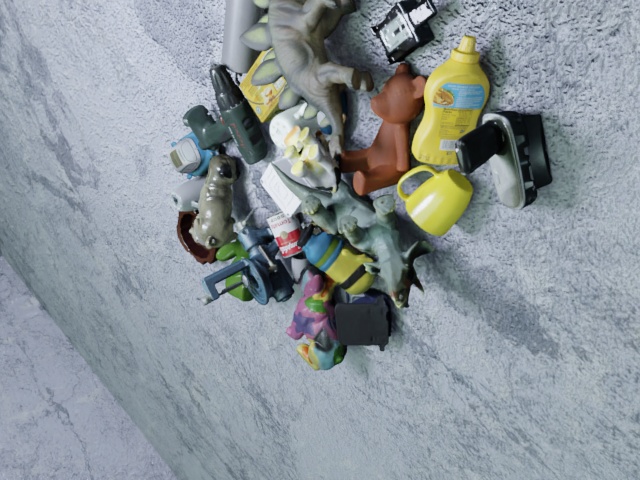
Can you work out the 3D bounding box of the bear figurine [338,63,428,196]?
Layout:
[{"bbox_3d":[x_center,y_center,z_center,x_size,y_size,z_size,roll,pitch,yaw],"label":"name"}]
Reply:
[{"bbox_3d":[0.110,-0.188,0.904,0.120,0.132,0.195,-119,23,-46],"label":"bear figurine"}]

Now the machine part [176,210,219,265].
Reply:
[{"bbox_3d":[-0.330,-0.019,1.505,0.180,0.056,0.179,23,126,35],"label":"machine part"}]

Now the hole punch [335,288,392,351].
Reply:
[{"bbox_3d":[0.098,0.162,1.160,0.116,0.092,0.142,1,114,13],"label":"hole punch"}]

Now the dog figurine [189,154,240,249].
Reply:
[{"bbox_3d":[-0.247,-0.094,1.286,0.172,0.121,0.190,-113,29,-50],"label":"dog figurine"}]

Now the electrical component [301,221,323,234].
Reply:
[{"bbox_3d":[-0.002,-0.002,1.185,0.078,0.045,0.102,-30,90,48],"label":"electrical component"}]

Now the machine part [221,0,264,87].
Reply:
[{"bbox_3d":[-0.154,-0.427,1.076,0.079,0.079,0.243,38,136,25],"label":"machine part"}]

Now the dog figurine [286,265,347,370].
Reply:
[{"bbox_3d":[0.007,0.163,1.218,0.192,0.108,0.219,50,137,35],"label":"dog figurine"}]

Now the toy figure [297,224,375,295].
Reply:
[{"bbox_3d":[0.034,0.041,1.111,0.180,0.082,0.089,31,97,-9],"label":"toy figure"}]

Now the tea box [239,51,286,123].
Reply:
[{"bbox_3d":[-0.079,-0.321,1.063,0.169,0.068,0.098,-34,85,50],"label":"tea box"}]

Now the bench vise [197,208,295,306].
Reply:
[{"bbox_3d":[-0.176,0.068,1.242,0.223,0.241,0.129,63,154,0],"label":"bench vise"}]

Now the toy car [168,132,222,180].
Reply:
[{"bbox_3d":[-0.325,-0.212,1.355,0.162,0.103,0.109,-17,100,51],"label":"toy car"}]

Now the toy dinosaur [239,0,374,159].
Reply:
[{"bbox_3d":[-0.038,-0.356,0.917,0.199,0.105,0.471,-17,80,26],"label":"toy dinosaur"}]

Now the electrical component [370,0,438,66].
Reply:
[{"bbox_3d":[0.142,-0.338,0.844,0.119,0.048,0.075,-31,89,49],"label":"electrical component"}]

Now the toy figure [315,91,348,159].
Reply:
[{"bbox_3d":[0.021,-0.215,1.035,0.064,0.058,0.154,-105,16,-53],"label":"toy figure"}]

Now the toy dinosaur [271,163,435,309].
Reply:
[{"bbox_3d":[0.067,-0.034,1.039,0.405,0.131,0.192,42,173,42],"label":"toy dinosaur"}]

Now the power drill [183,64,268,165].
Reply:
[{"bbox_3d":[-0.220,-0.275,1.204,0.207,0.086,0.231,0,130,44],"label":"power drill"}]

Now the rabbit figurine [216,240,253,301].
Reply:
[{"bbox_3d":[-0.184,0.052,1.379,0.159,0.121,0.170,21,108,45],"label":"rabbit figurine"}]

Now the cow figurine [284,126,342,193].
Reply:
[{"bbox_3d":[-0.011,-0.150,0.983,0.068,0.098,0.167,-45,33,15],"label":"cow figurine"}]

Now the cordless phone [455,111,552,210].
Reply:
[{"bbox_3d":[0.251,-0.101,0.763,0.089,0.184,0.146,-3,110,42],"label":"cordless phone"}]

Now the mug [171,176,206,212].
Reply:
[{"bbox_3d":[-0.329,-0.110,1.413,0.110,0.107,0.080,39,136,27],"label":"mug"}]
